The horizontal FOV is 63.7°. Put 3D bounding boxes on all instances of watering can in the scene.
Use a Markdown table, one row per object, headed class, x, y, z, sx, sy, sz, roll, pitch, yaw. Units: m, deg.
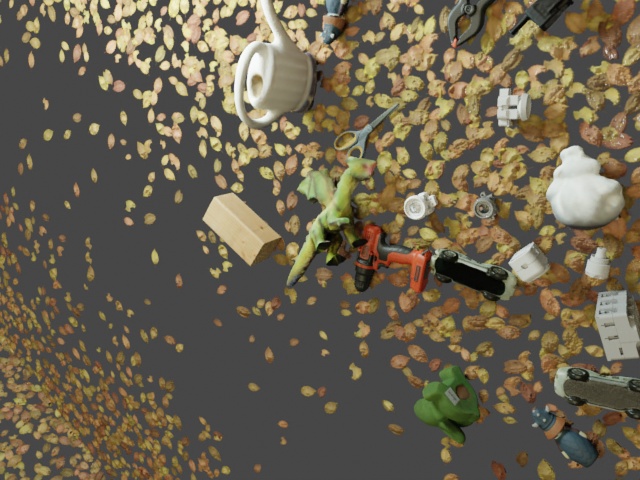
| class | x | y | z | sx | sy | sz | roll | pitch | yaw |
| --- | --- | --- | --- | --- | --- | --- | --- | --- | --- |
| watering can | -0.097 | -0.436 | 1.254 | 0.105 | 0.225 | 0.342 | 32 | 116 | 39 |

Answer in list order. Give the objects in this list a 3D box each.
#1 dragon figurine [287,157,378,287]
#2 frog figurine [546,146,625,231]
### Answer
| class | x | y | z | sx | sy | sz | roll | pitch | yaw |
| --- | --- | --- | --- | --- | --- | --- | --- | --- | --- |
| dragon figurine | 0.004 | -0.068 | 1.343 | 0.404 | 0.122 | 0.248 | -38 | 55 | 35 |
| frog figurine | 0.525 | -0.105 | 1.024 | 0.137 | 0.124 | 0.157 | 7 | 118 | 48 |
